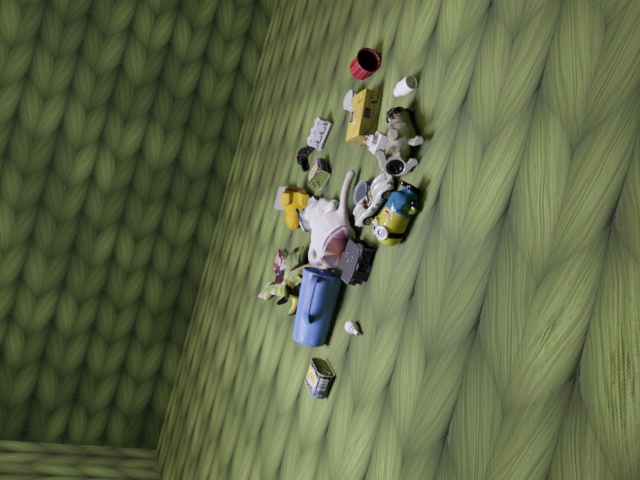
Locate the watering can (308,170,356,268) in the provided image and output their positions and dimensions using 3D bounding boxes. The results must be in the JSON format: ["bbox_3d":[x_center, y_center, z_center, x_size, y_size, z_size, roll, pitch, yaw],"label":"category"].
[{"bbox_3d":[0.054,-0.051,1.705,0.344,0.103,0.228,-63,26,16],"label":"watering can"}]

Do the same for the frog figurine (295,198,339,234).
[{"bbox_3d":[0.006,-0.095,1.881,0.158,0.121,0.140,-28,30,12],"label":"frog figurine"}]

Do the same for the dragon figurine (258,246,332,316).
[{"bbox_3d":[-0.086,0.118,1.899,0.405,0.121,0.248,-43,39,24],"label":"dragon figurine"}]
